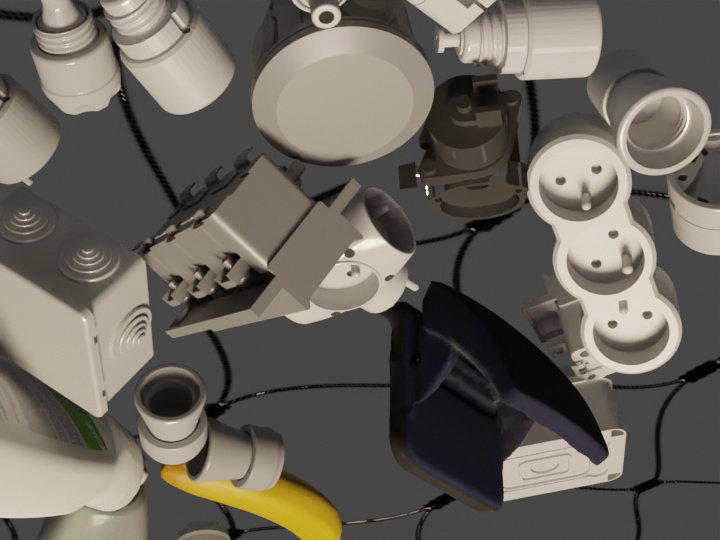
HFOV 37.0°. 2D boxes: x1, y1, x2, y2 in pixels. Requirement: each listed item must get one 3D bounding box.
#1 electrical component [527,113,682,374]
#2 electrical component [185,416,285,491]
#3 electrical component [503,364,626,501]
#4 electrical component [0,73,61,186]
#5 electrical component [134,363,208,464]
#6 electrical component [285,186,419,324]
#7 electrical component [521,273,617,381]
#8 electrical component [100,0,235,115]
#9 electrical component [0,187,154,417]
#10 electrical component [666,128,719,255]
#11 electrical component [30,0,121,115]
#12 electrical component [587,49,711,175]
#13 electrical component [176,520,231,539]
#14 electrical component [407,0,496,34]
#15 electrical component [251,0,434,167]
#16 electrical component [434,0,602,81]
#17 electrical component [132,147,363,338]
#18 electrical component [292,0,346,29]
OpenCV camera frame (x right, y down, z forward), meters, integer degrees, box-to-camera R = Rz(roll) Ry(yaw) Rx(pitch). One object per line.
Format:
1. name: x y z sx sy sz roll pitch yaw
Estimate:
1. electrical component: 0.131 -0.020 0.580 0.052 0.073 0.138 -17 110 19
2. electrical component: -0.085 0.126 0.734 0.055 0.045 0.045 15 135 -28
3. electrical component: 0.123 0.114 0.754 0.113 0.057 0.078 -11 141 2
4. electrical component: -0.169 -0.072 0.479 0.040 0.040 0.078 -23 140 16
5. electrical component: -0.120 0.093 0.687 0.045 0.045 0.055 -3 141 -9
6. electrical component: 0.000 0.000 0.599 0.077 0.044 0.079 -34 135 27
7. electrical component: 0.145 0.029 0.651 0.081 0.063 0.042 -22 140 15
8. electrical component: -0.086 -0.101 0.460 0.040 0.040 0.078 -22 139 15
9. electrical component: -0.154 0.015 0.551 0.100 0.048 0.099 29 143 17
10. electrical component: 0.195 -0.041 0.584 0.055 0.055 0.047 -15 144 6
11. electrical component: -0.125 -0.098 0.461 0.035 0.035 0.061 -8 139 -2
12. electrical component: 0.134 -0.079 0.514 0.044 0.065 0.044 -4 123 -6
13. electrical component: -0.122 0.231 0.842 0.043 0.062 0.043 -6 141 -5
14. electrical component: 0.045 -0.148 0.423 0.056 0.050 0.089 27 129 -36
15. electrical component: -0.010 -0.089 0.483 0.080 0.051 0.080 -6 141 -5
16. electrical component: 0.073 -0.106 0.488 0.078 0.040 0.040 -4 141 -7
17. electrical component: -0.060 -0.012 0.518 0.063 0.078 0.121 43 156 -15
18. electrical component: -0.017 -0.121 0.434 0.035 0.061 0.035 -6 141 -5
